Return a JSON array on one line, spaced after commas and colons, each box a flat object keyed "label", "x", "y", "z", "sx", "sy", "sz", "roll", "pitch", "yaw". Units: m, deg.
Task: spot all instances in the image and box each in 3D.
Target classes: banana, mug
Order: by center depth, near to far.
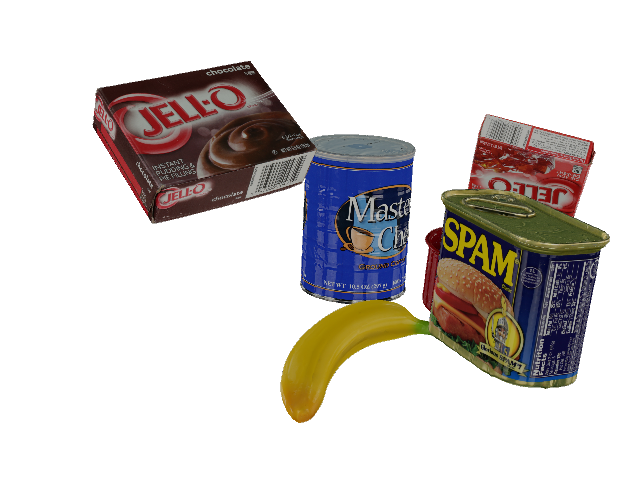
[{"label": "banana", "x": 0.019, "y": 0.084, "z": 0.832, "sx": 0.070, "sy": 0.037, "sz": 0.197, "roll": 14, "pitch": 25, "yaw": 34}, {"label": "mug", "x": 0.171, "y": 0.041, "z": 1.201, "sx": 0.117, "sy": 0.081, "sz": 0.093, "roll": 6, "pitch": 25, "yaw": 1}]

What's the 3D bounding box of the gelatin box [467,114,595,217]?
[{"label": "gelatin box", "x": 0.165, "y": -0.056, "z": 0.846, "sx": 0.089, "sy": 0.030, "sz": 0.073, "roll": 17, "pitch": -34, "yaw": 11}]

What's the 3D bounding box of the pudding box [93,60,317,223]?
[{"label": "pudding box", "x": -0.073, "y": -0.064, "z": 0.668, "sx": 0.113, "sy": 0.090, "sz": 0.039, "roll": -15, "pitch": -34, "yaw": -32}]

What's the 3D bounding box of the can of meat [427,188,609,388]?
[{"label": "can of meat", "x": 0.105, "y": 0.025, "z": 0.594, "sx": 0.057, "sy": 0.084, "sz": 0.102, "roll": -3, "pitch": 20, "yaw": -27}]

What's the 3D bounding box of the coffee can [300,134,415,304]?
[{"label": "coffee can", "x": 0.034, "y": -0.022, "z": 1.009, "sx": 0.103, "sy": 0.140, "sz": 0.103, "roll": 2, "pitch": 16, "yaw": -1}]
